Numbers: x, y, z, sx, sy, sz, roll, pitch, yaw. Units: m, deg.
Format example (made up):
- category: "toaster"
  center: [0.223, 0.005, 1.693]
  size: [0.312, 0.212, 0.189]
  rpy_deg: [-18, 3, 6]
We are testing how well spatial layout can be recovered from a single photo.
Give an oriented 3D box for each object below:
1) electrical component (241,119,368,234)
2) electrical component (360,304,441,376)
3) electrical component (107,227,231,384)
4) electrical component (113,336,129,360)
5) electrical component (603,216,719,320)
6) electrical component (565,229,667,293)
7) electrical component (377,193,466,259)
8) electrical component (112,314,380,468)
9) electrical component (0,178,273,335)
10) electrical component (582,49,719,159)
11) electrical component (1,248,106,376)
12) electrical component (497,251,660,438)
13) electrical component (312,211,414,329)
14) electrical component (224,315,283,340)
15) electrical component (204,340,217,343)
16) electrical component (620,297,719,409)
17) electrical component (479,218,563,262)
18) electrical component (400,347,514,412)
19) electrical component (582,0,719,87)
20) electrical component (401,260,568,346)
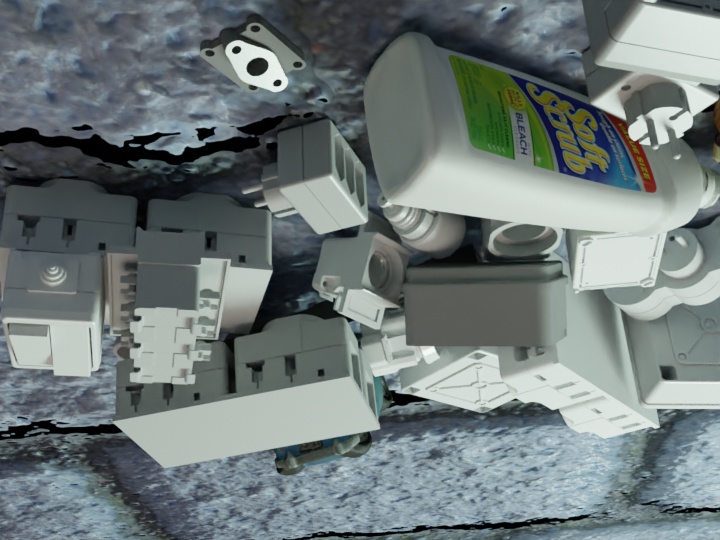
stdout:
- category: "electrical component"
  center: [-0.042, -0.058, 0.733]
  size: [0.077, 0.047, 0.065]
  rpy_deg: [-13, 149, 18]
- category: "electrical component"
  center: [0.036, 0.056, 0.927]
  size: [0.057, 0.058, 0.078]
  rpy_deg: [-13, -170, 11]
- category: "electrical component"
  center: [-0.133, 0.030, 0.739]
  size: [0.079, 0.063, 0.121]
  rpy_deg: [3, 150, -10]
- category: "electrical component"
  center: [-0.182, 0.044, 0.896]
  size: [0.045, 0.055, 0.045]
  rpy_deg: [-2, 151, -1]
- category: "electrical component"
  center: [0.253, -0.009, 0.841]
  size: [0.138, 0.052, 0.074]
  rpy_deg: [-22, 146, 30]
- category: "electrical component"
  center: [0.186, -0.027, 0.793]
  size: [0.062, 0.061, 0.096]
  rpy_deg: [-5, 150, 5]
- category: "electrical component"
  center: [0.043, -0.037, 0.785]
  size: [0.040, 0.040, 0.078]
  rpy_deg: [-26, 143, 35]
- category: "electrical component"
  center: [-0.088, 0.096, 0.859]
  size: [0.186, 0.060, 0.105]
  rpy_deg: [-12, 148, 8]
- category: "electrical component"
  center: [-0.166, -0.008, 0.798]
  size: [0.186, 0.060, 0.105]
  rpy_deg: [5, 150, -14]
- category: "electrical component"
  center: [0.177, -0.101, 0.644]
  size: [0.066, 0.076, 0.047]
  rpy_deg: [17, 145, -31]
- category: "electrical component"
  center: [-0.208, 0.029, 0.733]
  size: [0.062, 0.061, 0.096]
  rpy_deg: [4, 150, -10]
- category: "electrical component"
  center: [0.181, 0.067, 0.918]
  size: [0.060, 0.105, 0.186]
  rpy_deg: [-22, 146, 31]
- category: "electrical component"
  center: [0.000, 0.000, 0.821]
  size: [0.064, 0.081, 0.042]
  rpy_deg: [1, 160, 45]
- category: "electrical component"
  center: [-0.090, 0.061, 0.949]
  size: [0.040, 0.040, 0.078]
  rpy_deg: [16, 146, -30]
- category: "electrical component"
  center: [-0.140, 0.042, 0.911]
  size: [0.040, 0.040, 0.078]
  rpy_deg: [2, 150, -8]
- category: "electrical component"
  center: [0.286, 0.059, 0.910]
  size: [0.109, 0.108, 0.056]
  rpy_deg: [1, 148, -7]
- category: "electrical component"
  center: [0.114, -0.045, 0.761]
  size: [0.050, 0.055, 0.089]
  rpy_deg: [-2, 151, -1]
- category: "electrical component"
  center: [0.108, 0.081, 0.986]
  size: [0.109, 0.056, 0.109]
  rpy_deg: [18, 145, -33]
- category: "electrical component"
  center: [0.174, -0.142, 0.586]
  size: [0.096, 0.061, 0.061]
  rpy_deg: [6, 150, -16]
- category: "electrical component"
  center: [0.094, 0.024, 0.800]
  size: [0.113, 0.057, 0.078]
  rpy_deg: [-1, -177, 21]
